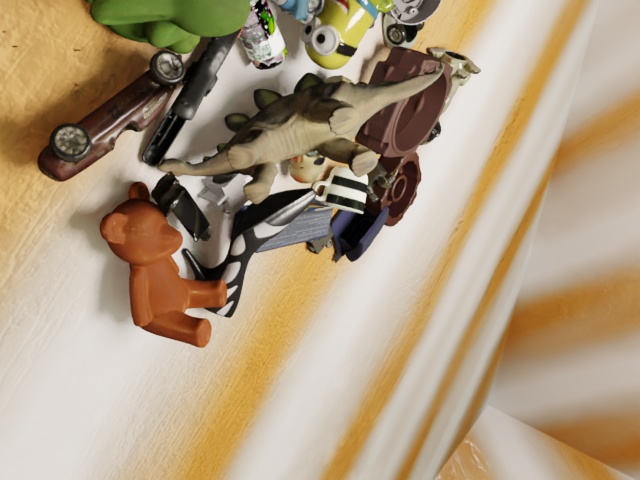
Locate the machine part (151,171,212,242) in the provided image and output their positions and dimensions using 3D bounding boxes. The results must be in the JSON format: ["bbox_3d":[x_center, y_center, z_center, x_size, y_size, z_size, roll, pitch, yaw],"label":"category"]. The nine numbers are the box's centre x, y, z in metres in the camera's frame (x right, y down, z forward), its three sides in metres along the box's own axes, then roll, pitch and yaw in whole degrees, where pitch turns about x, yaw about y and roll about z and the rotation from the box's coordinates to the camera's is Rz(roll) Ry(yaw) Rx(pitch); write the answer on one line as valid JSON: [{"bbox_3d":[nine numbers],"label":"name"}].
[{"bbox_3d":[-0.179,-0.042,0.697,0.039,0.084,0.139,-29,169,-5],"label":"machine part"}]

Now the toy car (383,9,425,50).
[{"bbox_3d":[0.149,-0.448,0.993,0.073,0.056,0.201,-42,139,-25],"label":"toy car"}]

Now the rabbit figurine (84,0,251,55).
[{"bbox_3d":[-0.154,-0.257,0.545,0.159,0.170,0.121,-9,115,-55],"label":"rabbit figurine"}]

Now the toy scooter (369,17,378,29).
[{"bbox_3d":[0.044,-0.362,0.870,0.184,0.075,0.135,-39,138,-33],"label":"toy scooter"}]

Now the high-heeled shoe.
[{"bbox_3d":[-0.090,0.027,0.811,0.145,0.249,0.086,58,14,-29],"label":"high-heeled shoe"}]

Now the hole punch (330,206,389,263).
[{"bbox_3d":[0.088,-0.018,1.134,0.142,0.092,0.115,-56,150,-25],"label":"hole punch"}]

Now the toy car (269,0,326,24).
[{"bbox_3d":[-0.047,-0.376,0.714,0.103,0.109,0.161,-13,134,-27],"label":"toy car"}]

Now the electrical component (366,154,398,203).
[{"bbox_3d":[0.107,-0.136,1.086,0.045,0.102,0.078,-2,137,-54],"label":"electrical component"}]

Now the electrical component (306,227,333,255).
[{"bbox_3d":[-0.002,-0.003,1.066,0.063,0.021,0.093,-53,146,-21],"label":"electrical component"}]

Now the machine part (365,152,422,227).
[{"bbox_3d":[0.166,-0.120,1.215,0.179,0.056,0.179,-35,137,-41],"label":"machine part"}]

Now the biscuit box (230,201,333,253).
[{"bbox_3d":[-0.061,-0.029,0.927,0.202,0.059,0.062,-13,121,-53],"label":"biscuit box"}]

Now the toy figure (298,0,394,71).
[{"bbox_3d":[0.047,-0.330,0.776,0.089,0.082,0.180,29,103,-42],"label":"toy figure"}]

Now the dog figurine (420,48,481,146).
[{"bbox_3d":[0.265,-0.323,1.223,0.172,0.121,0.190,-34,151,-45],"label":"dog figurine"}]

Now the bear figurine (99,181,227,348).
[{"bbox_3d":[-0.201,0.031,0.701,0.120,0.132,0.195,-75,170,-56],"label":"bear figurine"}]

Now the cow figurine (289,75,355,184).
[{"bbox_3d":[0.005,-0.185,0.910,0.195,0.086,0.127,-65,154,0],"label":"cow figurine"}]

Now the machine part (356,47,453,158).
[{"bbox_3d":[0.170,-0.268,1.067,0.201,0.087,0.200,-16,134,-53],"label":"machine part"}]

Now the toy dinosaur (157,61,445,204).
[{"bbox_3d":[-0.001,-0.172,0.764,0.471,0.199,0.104,-17,129,-12],"label":"toy dinosaur"}]

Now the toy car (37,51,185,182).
[{"bbox_3d":[-0.220,-0.135,0.591,0.053,0.089,0.202,48,61,-13],"label":"toy car"}]
